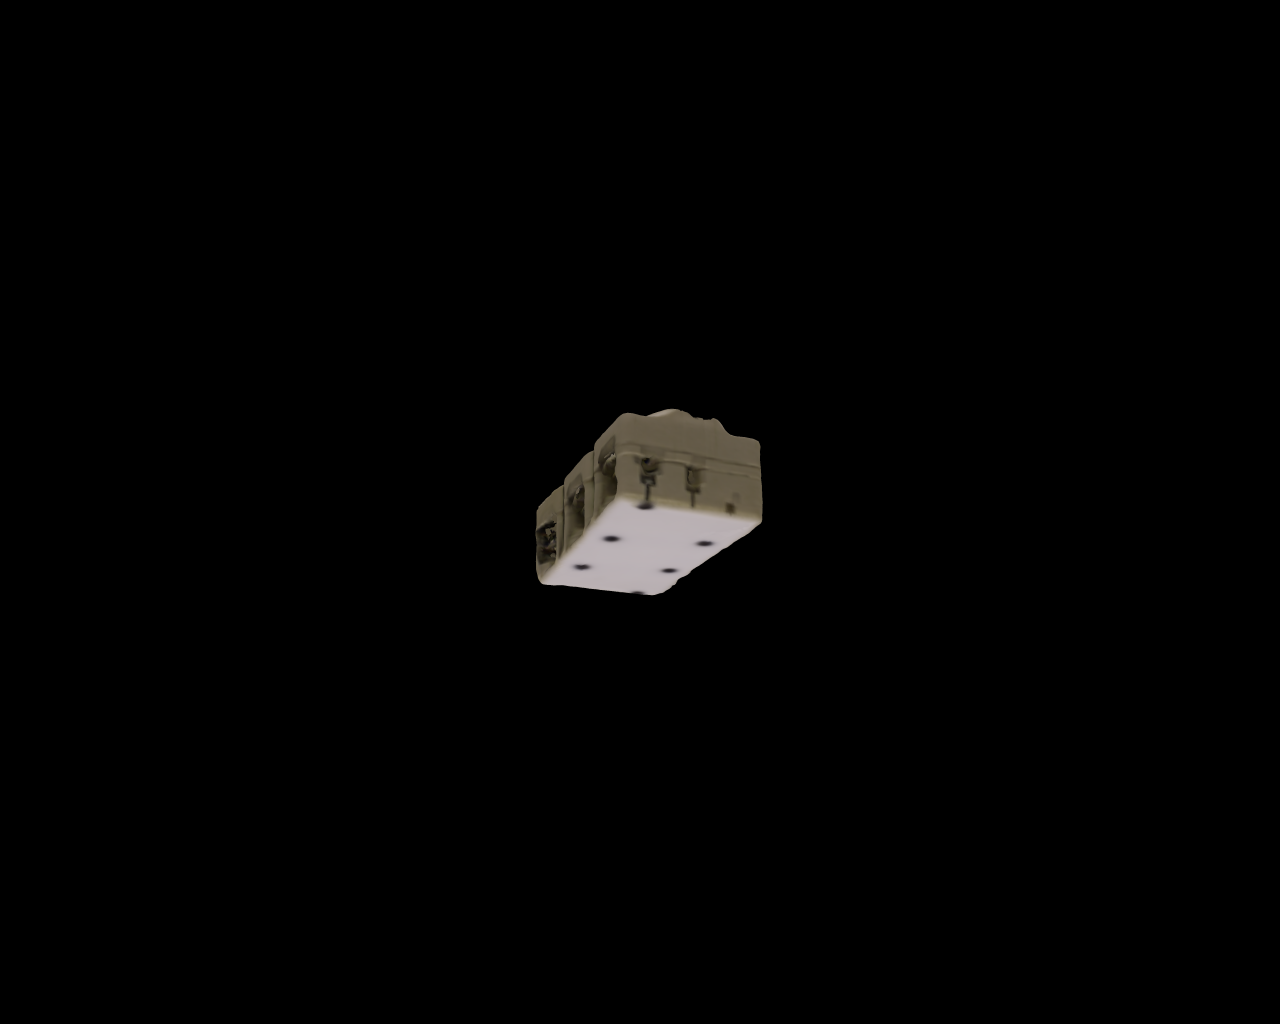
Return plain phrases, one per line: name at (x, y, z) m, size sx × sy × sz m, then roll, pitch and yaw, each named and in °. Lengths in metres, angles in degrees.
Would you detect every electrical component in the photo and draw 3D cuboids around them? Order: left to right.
electrical component at (0.001, -0.003, 0.650) m, size 0.089 × 0.062 × 0.150 m, roll 9°, pitch -24°, yaw -22°
